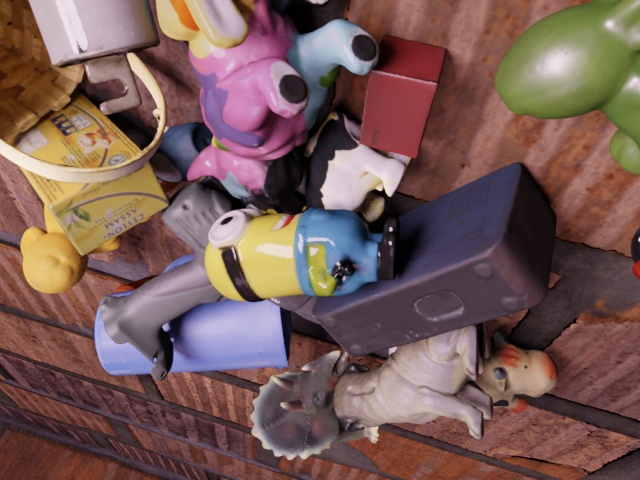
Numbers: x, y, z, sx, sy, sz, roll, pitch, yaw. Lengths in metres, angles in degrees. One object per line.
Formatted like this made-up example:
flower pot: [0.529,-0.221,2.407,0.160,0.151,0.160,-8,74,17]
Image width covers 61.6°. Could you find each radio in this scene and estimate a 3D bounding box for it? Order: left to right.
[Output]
radio: [0.103,0.027,0.522,0.230,0.131,0.073,-28,113,39]

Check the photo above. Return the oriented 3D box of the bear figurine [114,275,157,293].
bear figurine: [-0.199,0.128,0.819,0.196,0.132,0.120,21,111,10]

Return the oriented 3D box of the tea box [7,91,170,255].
tea box: [-0.237,-0.073,0.534,0.170,0.098,0.068,42,156,36]

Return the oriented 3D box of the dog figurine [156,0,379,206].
dog figurine: [-0.068,-0.123,0.444,0.191,0.108,0.219,50,150,-7]

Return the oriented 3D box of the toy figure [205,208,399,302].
toy figure: [-0.019,0.015,0.483,0.180,0.089,0.082,3,178,15]

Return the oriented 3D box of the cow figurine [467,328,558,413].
cow figurine: [0.228,0.185,0.735,0.127,0.085,0.195,34,143,-29]

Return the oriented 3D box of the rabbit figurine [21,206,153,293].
rabbit figurine: [-0.303,-0.010,0.648,0.162,0.173,0.121,-23,131,38]

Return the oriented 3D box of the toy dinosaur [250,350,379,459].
toy dinosaur: [-0.041,0.265,0.855,0.192,0.131,0.405,2,162,-22]

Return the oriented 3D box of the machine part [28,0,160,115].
machine part: [-0.167,-0.207,0.354,0.079,0.079,0.243,-3,113,28]

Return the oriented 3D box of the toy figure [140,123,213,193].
toy figure: [-0.171,-0.085,0.589,0.155,0.058,0.064,-15,93,40]

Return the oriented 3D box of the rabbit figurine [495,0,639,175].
rabbit figurine: [0.204,-0.099,0.336,0.170,0.121,0.159,17,138,0]

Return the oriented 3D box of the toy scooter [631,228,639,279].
toy scooter: [0.328,0.012,0.412,0.075,0.135,0.184,30,142,-11]

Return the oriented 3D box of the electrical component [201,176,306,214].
electrical component: [-0.073,-0.044,0.600,0.119,0.048,0.075,35,141,-19]

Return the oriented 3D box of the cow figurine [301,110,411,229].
cow figurine: [0.015,-0.043,0.532,0.098,0.068,0.167,31,133,1]

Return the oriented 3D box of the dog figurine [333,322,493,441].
dog figurine: [0.101,0.147,0.646,0.191,0.172,0.121,-2,169,25]

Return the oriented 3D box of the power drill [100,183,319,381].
power drill: [-0.116,0.065,0.592,0.207,0.086,0.231,-34,116,13]
